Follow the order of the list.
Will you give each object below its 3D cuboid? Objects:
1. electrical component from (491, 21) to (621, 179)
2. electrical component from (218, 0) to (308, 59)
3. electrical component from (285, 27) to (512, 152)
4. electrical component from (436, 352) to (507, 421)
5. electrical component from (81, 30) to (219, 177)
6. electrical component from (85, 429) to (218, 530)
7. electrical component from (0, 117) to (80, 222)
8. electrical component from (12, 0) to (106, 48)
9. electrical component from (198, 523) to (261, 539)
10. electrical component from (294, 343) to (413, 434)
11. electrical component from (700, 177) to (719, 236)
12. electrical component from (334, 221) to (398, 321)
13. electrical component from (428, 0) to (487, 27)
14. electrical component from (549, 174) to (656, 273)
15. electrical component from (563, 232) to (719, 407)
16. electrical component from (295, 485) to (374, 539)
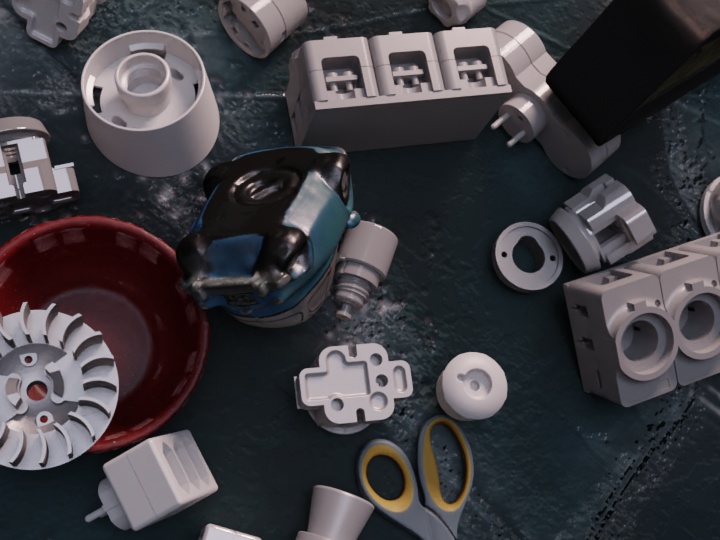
[{"bbox_3d":[0.136,-0.127,0.860,0.074,0.052,0.138,-41,86,-20],"label":"electrical component"},{"bbox_3d":[-0.074,-0.200,0.835,0.055,0.055,0.047,44,66,3],"label":"electrical component"},{"bbox_3d":[0.025,-0.138,0.819,0.150,0.089,0.061,-7,75,-15],"label":"electrical component"},{"bbox_3d":[0.075,0.088,0.775,0.048,0.062,0.048,4,73,-12],"label":"electrical component"},{"bbox_3d":[-0.157,-0.126,0.801,0.099,0.064,0.099,1,64,-2],"label":"electrical component"},{"bbox_3d":[-0.146,0.146,0.711,0.077,0.066,0.047,-30,81,10],"label":"electrical component"},{"bbox_3d":[-0.243,-0.071,0.755,0.078,0.058,0.057,-13,80,-16],"label":"electrical component"},{"bbox_3d":[-0.218,-0.212,0.798,0.058,0.078,0.057,27,49,-3],"label":"electrical component"},{"bbox_3d":[-0.079,0.219,0.708,0.076,0.047,0.083,18,70,-7],"label":"electrical component"},{"bbox_3d":[-0.008,0.085,0.760,0.078,0.057,0.058,-4,74,-14],"label":"electrical component"},{"bbox_3d":[0.325,-0.049,0.880,0.080,0.051,0.080,4,73,-12],"label":"electrical component"},{"bbox_3d":[0.000,0.000,0.797,0.040,0.040,0.078,22,70,-6],"label":"electrical component"},{"bbox_3d":[0.088,-0.232,0.887,0.062,0.043,0.043,-41,86,-22],"label":"electrical component"},{"bbox_3d":[0.185,-0.034,0.835,0.057,0.078,0.058,-33,114,1],"label":"electrical component"},{"bbox_3d":[0.241,0.035,0.813,0.150,0.062,0.089,-17,103,-17],"label":"electrical component"},{"bbox_3d":[-0.020,0.181,0.735,0.045,0.045,0.055,22,70,-6],"label":"electrical component"}]
